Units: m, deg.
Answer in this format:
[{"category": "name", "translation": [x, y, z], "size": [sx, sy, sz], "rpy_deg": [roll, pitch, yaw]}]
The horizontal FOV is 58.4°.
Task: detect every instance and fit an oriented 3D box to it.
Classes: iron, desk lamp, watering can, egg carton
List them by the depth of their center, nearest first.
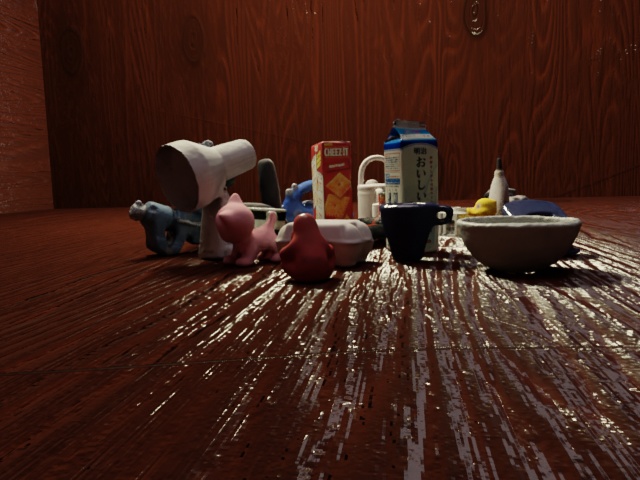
[{"category": "egg carton", "translation": [0.009, 0.003, 0.931], "size": [0.150, 0.069, 0.107], "rpy_deg": [1, 7, 23]}, {"category": "desk lamp", "translation": [-0.182, -0.074, 1.026], "size": [0.117, 0.213, 0.204], "rpy_deg": [4, 9, 43]}, {"category": "iron", "translation": [-0.027, -0.094, 1.503], "size": [0.118, 0.141, 0.259], "rpy_deg": [4, 8, 42]}, {"category": "watering can", "translation": [0.146, -0.127, 1.523], "size": [0.101, 0.194, 0.172], "rpy_deg": [-4, 7, -24]}]

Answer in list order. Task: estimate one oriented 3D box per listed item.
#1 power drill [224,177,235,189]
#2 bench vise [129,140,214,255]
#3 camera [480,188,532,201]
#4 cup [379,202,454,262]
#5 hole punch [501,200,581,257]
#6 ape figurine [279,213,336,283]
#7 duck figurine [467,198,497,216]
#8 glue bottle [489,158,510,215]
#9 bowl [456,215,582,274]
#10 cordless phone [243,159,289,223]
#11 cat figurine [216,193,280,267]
[{"category": "power drill", "translation": [-0.254, -0.099, 1.296], "size": [0.075, 0.208, 0.230], "rpy_deg": [0, 6, 12]}, {"category": "bench vise", "translation": [-0.257, -0.084, 1.110], "size": [0.121, 0.220, 0.208], "rpy_deg": [2, 7, 33]}, {"category": "camera", "translation": [0.486, -0.081, 1.438], "size": [0.137, 0.101, 0.143], "rpy_deg": [-4, 7, -22]}, {"category": "cup", "translation": [0.155, -0.013, 0.923], "size": [0.117, 0.095, 0.092], "rpy_deg": [0, 7, 15]}, {"category": "hole punch", "translation": [0.369, -0.021, 0.959], "size": [0.108, 0.091, 0.101], "rpy_deg": [-2, 6, -6]}, {"category": "ape figurine", "translation": [-0.017, 0.009, 0.780], "size": [0.078, 0.092, 0.076], "rpy_deg": [-2, 6, -2]}, {"category": "duck figurine", "translation": [0.357, -0.045, 1.213], "size": [0.104, 0.086, 0.078], "rpy_deg": [0, 7, 18]}, {"category": "glue bottle", "translation": [0.412, -0.102, 1.316], "size": [0.037, 0.173, 0.078], "rpy_deg": [3, 8, 34]}, {"category": "bowl", "translation": [0.277, 0.006, 0.808], "size": [0.167, 0.075, 0.167], "rpy_deg": [-2, 6, 0]}, {"category": "cordless phone", "translation": [-0.139, -0.095, 1.341], "size": [0.094, 0.185, 0.147], "rpy_deg": [-8, 9, -44]}, {"category": "cat figurine", "translation": [-0.120, -0.018, 0.939], "size": [0.128, 0.118, 0.067], "rpy_deg": [-7, 8, -41]}]
